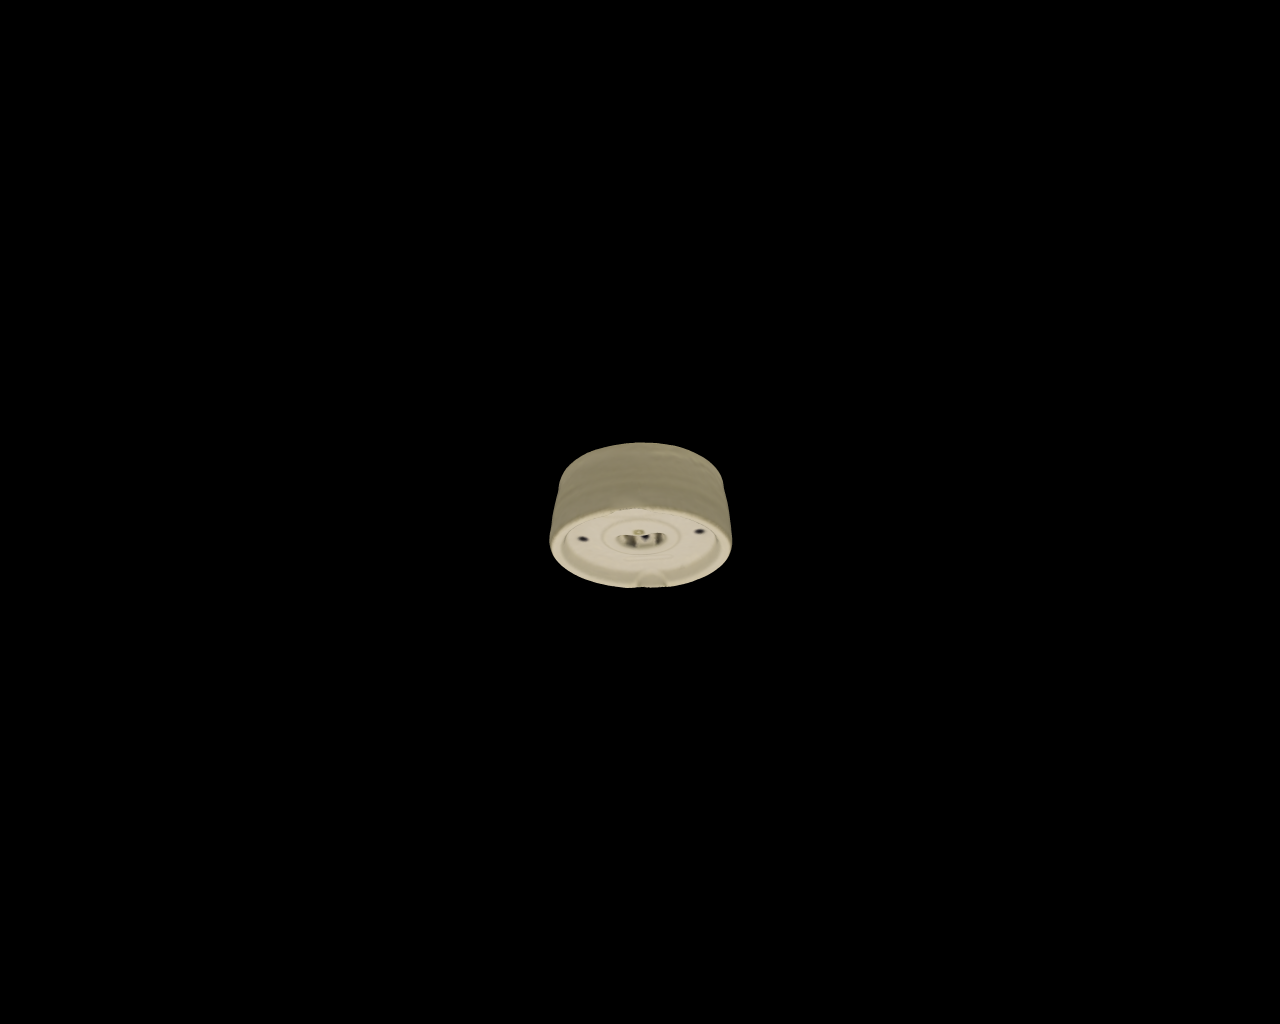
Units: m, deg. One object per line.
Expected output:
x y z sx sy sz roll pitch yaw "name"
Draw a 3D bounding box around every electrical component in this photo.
0.001 -0.003 0.650 0.108 0.060 0.108 0 -29 0 "electrical component"
